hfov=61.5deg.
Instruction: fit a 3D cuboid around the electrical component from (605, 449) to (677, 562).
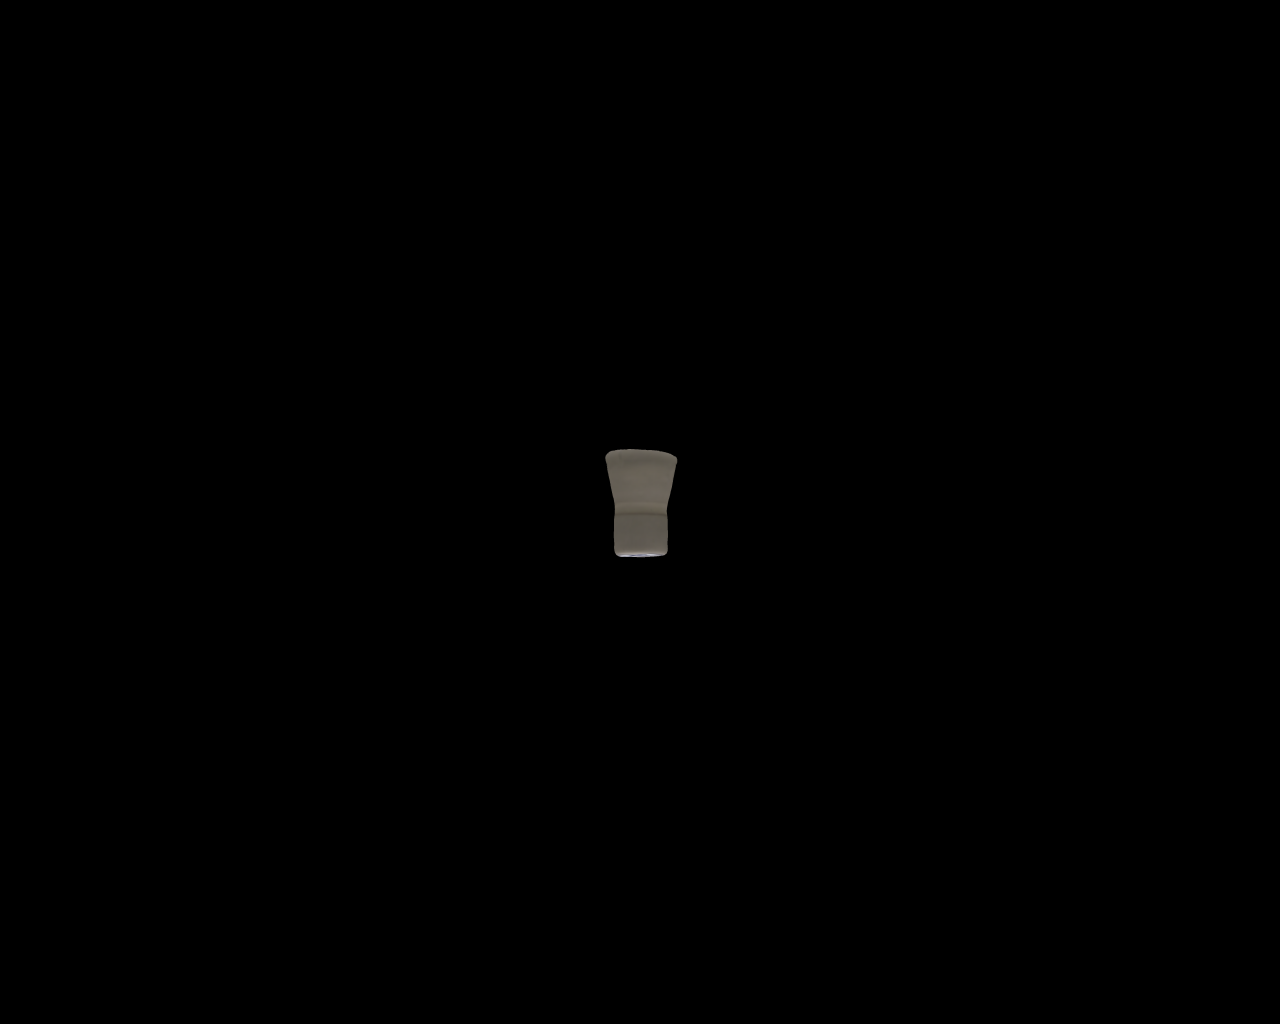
[{"bbox_3d":[0.001,-0.003,0.650,0.044,0.065,0.044,0,-7,0],"label":"electrical component"}]
